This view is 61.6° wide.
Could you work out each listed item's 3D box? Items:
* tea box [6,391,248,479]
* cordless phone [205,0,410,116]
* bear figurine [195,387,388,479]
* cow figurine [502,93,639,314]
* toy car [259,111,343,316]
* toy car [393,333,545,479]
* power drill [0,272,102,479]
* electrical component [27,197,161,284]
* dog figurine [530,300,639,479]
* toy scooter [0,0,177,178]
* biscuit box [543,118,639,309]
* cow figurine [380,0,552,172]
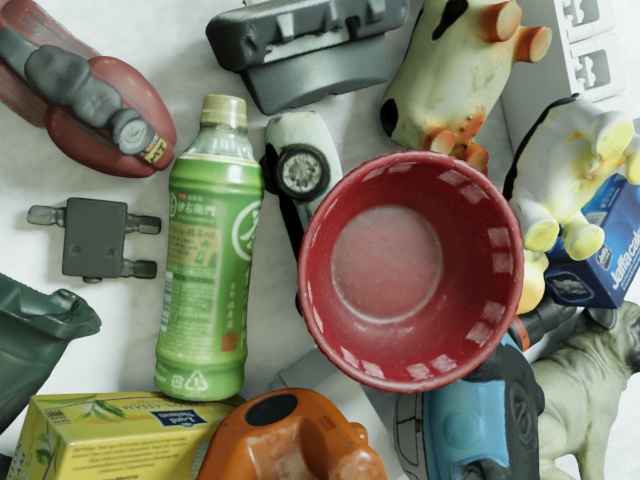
[{"bbox_3d":[-0.121,0.164,0.380,0.169,0.068,0.098,18,90,-46],"label":"tea box"},{"bbox_3d":[-0.004,-0.182,0.349,0.147,0.184,0.089,-19,66,-15],"label":"cordless phone"},{"bbox_3d":[-0.009,0.205,0.355,0.120,0.132,0.195,-14,101,-7],"label":"bear figurine"},{"bbox_3d":[0.167,-0.027,0.414,0.068,0.098,0.167,17,116,-25],"label":"cow figurine"},{"bbox_3d":[-0.001,-0.001,0.429,0.056,0.073,0.201,-19,101,-15],"label":"toy car"},{"bbox_3d":[0.110,0.146,0.413,0.109,0.103,0.162,39,49,-36],"label":"toy car"},{"bbox_3d":[-0.265,0.109,0.360,0.232,0.086,0.207,29,84,-20],"label":"power drill"},{"bbox_3d":[-0.170,0.001,0.405,0.094,0.021,0.063,7,95,-18],"label":"electrical component"},{"bbox_3d":[0.223,0.128,0.506,0.172,0.121,0.190,26,78,-31],"label":"dog figurine"},{"bbox_3d":[-0.169,-0.105,0.335,0.183,0.135,0.075,38,83,-18],"label":"toy scooter"},{"bbox_3d":[0.264,-0.029,0.484,0.062,0.059,0.203,50,64,-18],"label":"biscuit box"},{"bbox_3d":[0.109,-0.163,0.428,0.085,0.127,0.194,8,112,-41],"label":"cow figurine"}]
